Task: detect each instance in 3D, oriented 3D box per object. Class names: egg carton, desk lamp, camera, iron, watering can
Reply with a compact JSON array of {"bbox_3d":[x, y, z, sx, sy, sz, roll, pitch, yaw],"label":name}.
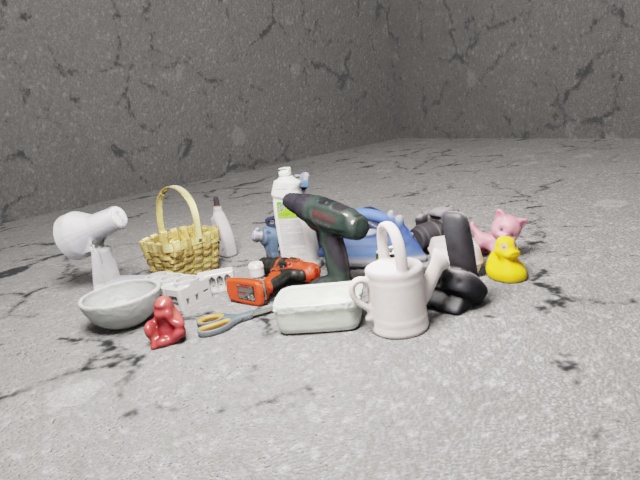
[{"bbox_3d":[0.293,0.033,1.241,0.107,0.069,0.150,-7,15,4],"label":"egg carton"},{"bbox_3d":[-0.542,0.024,1.435,0.202,0.214,0.118,-3,16,17],"label":"desk lamp"},{"bbox_3d":[0.276,-0.028,1.417,0.137,0.101,0.142,-17,17,-29],"label":"camera"},{"bbox_3d":[0.123,-0.015,1.369,0.257,0.141,0.119,-2,16,22],"label":"iron"},{"bbox_3d":[0.135,0.060,0.985,0.173,0.194,0.100,-18,18,-32],"label":"watering can"}]

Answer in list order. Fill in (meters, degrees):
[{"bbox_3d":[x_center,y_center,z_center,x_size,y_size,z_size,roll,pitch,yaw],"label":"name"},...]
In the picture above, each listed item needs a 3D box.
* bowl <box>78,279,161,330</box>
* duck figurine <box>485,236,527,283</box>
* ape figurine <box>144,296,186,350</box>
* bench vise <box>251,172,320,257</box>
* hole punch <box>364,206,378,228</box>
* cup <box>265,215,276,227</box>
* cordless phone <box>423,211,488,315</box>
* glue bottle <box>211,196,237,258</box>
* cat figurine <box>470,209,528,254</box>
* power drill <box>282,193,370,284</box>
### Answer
[{"bbox_3d":[-0.410,0.142,1.198,0.167,0.075,0.167,-7,15,2],"label":"bowl"},{"bbox_3d":[0.377,0.033,1.167,0.077,0.086,0.104,-11,15,-9],"label":"duck figurine"},{"bbox_3d":[-0.289,0.149,1.074,0.077,0.092,0.076,-1,17,26],"label":"ape figurine"},{"bbox_3d":[-0.070,-0.054,1.463,0.208,0.220,0.121,-21,20,-39],"label":"bench vise"},{"bbox_3d":[0.156,-0.043,1.554,0.100,0.091,0.109,2,18,33],"label":"hole punch"},{"bbox_3d":[-0.093,-0.030,1.627,0.117,0.095,0.091,-7,15,3],"label":"cup"},{"bbox_3d":[0.227,0.032,1.058,0.147,0.185,0.094,7,21,43],"label":"cordless phone"},{"bbox_3d":[-0.278,-0.039,1.607,0.037,0.173,0.077,-21,20,-39],"label":"glue bottle"},{"bbox_3d":[0.393,-0.015,1.275,0.127,0.118,0.067,4,19,37],"label":"cat figurine"},{"bbox_3d":[0.011,0.004,1.227,0.228,0.208,0.076,7,21,44],"label":"power drill"}]
